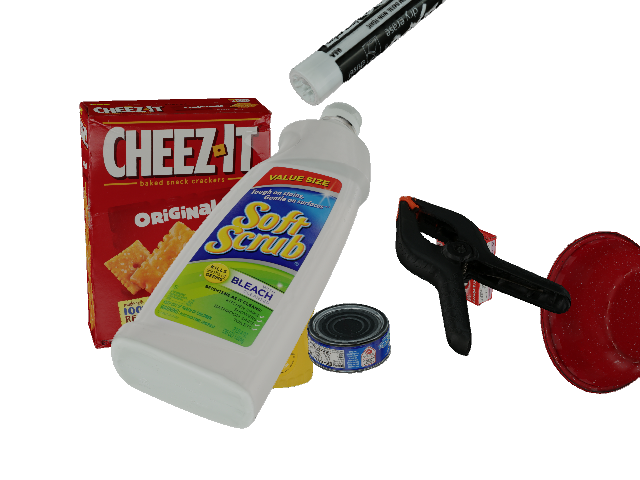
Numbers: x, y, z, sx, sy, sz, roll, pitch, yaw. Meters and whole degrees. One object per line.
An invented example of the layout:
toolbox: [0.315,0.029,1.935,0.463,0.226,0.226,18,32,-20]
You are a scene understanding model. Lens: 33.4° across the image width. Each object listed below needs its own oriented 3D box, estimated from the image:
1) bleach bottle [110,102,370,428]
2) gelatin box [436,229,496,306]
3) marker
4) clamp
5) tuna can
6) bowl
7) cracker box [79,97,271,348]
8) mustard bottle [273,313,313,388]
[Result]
bleach bottle: [-0.037,-0.002,0.721,0.102,0.250,0.068,20,-34,10]
gelatin box: [0.175,0.025,1.297,0.030,0.089,0.073,-22,34,-34]
marker: [0.036,-0.102,0.476,0.121,0.020,0.020,-41,16,-20]
clamp: [0.127,0.021,0.902,0.120,0.039,0.171,-8,47,-26]
tuna can: [0.029,0.099,1.093,0.086,0.034,0.086,-3,26,1]
bowl: [0.293,0.071,1.035,0.161,0.162,0.055,0,0,-28]
cracker box: [-0.130,-0.017,0.967,0.164,0.214,0.072,-4,19,-18]
mustard bottle: [-0.055,0.089,1.334,0.096,0.192,0.058,-1,20,-9]
